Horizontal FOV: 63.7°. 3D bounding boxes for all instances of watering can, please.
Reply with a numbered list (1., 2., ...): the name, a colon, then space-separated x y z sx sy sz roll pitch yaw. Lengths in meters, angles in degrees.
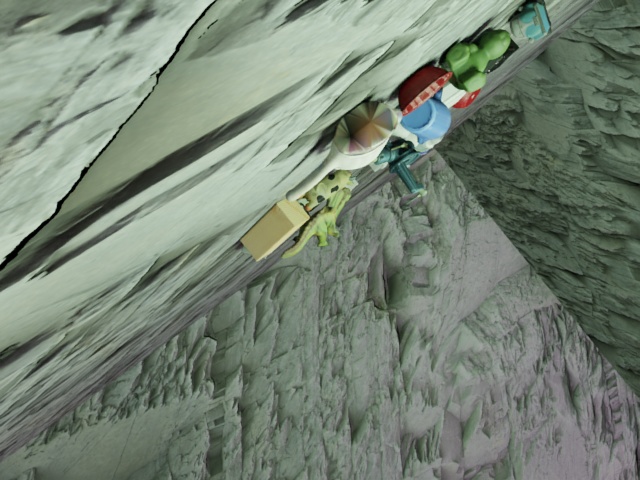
1. watering can: 0.062 -0.208 1.209 0.349 0.104 0.223 -37 176 -7

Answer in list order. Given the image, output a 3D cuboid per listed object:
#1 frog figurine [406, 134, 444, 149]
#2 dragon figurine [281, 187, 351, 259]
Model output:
1. frog figurine: 0.369 -0.387 1.865 0.123 0.139 0.156 -13 160 -38
2. dragon figurine: 0.006 -0.091 1.811 0.416 0.123 0.238 -37 150 -58
